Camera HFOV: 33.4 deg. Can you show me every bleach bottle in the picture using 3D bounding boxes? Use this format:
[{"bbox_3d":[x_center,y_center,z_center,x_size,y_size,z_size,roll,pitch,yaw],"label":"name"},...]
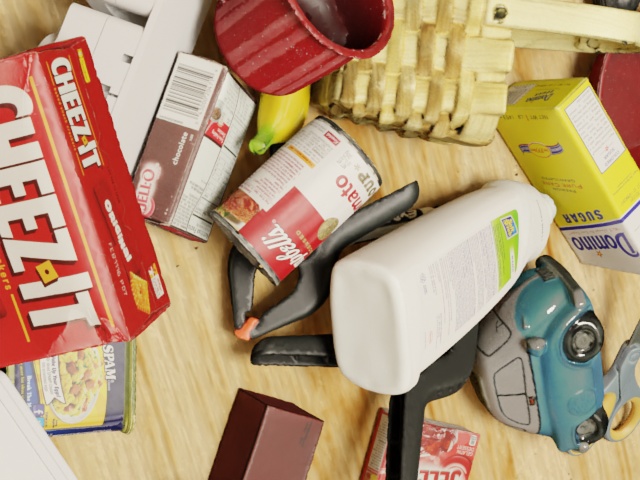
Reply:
[{"bbox_3d":[0.109,0.020,0.813,0.250,0.068,0.102,-26,118,-46],"label":"bleach bottle"}]

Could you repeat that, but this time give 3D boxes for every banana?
[{"bbox_3d":[-0.028,-0.152,0.754,0.037,0.069,0.198,-3,83,9],"label":"banana"}]

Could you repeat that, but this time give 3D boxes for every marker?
[{"bbox_3d":[0.063,-0.013,0.842,0.120,0.020,0.020,-11,101,-26],"label":"marker"}]

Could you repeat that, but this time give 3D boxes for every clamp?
[{"bbox_3d":[0.064,0.104,0.811,0.209,0.036,0.164,-30,84,-38],"label":"clamp"},{"bbox_3d":[-0.005,0.001,0.780,0.120,0.039,0.171,21,88,6],"label":"clamp"}]

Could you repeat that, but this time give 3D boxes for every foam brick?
[{"bbox_3d":[-0.040,0.158,0.788,0.052,0.051,0.078,21,86,-29],"label":"foam brick"}]

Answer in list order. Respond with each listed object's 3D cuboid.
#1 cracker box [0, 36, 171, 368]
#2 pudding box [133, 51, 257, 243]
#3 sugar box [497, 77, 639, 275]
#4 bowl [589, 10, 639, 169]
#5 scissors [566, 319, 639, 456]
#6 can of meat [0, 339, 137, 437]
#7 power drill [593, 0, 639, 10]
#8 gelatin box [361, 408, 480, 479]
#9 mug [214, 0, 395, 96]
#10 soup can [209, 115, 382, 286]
[{"bbox_3d":[-0.214,-0.007,0.603,0.214,0.072,0.164,-12,104,16],"label":"cracker box"},{"bbox_3d":[-0.085,-0.059,0.719,0.039,0.090,0.113,20,86,11],"label":"pudding box"},{"bbox_3d":[0.216,-0.051,0.877,0.048,0.093,0.176,-41,112,-17],"label":"sugar box"},{"bbox_3d":[0.285,-0.123,0.925,0.161,0.055,0.162,-3,97,-27],"label":"bowl"},{"bbox_3d":[0.279,0.108,0.934,0.096,0.016,0.202,17,109,-39],"label":"scissors"},{"bbox_3d":[-0.170,0.080,0.709,0.083,0.058,0.102,-1,95,-25],"label":"can of meat"},{"bbox_3d":[0.299,-0.288,0.914,0.187,0.057,0.184,-14,103,-26],"label":"power drill"},{"bbox_3d":[0.081,0.182,0.867,0.089,0.030,0.073,18,87,-28],"label":"gelatin box"},{"bbox_3d":[-0.022,-0.148,0.670,0.117,0.082,0.093,30,56,-30],"label":"mug"},{"bbox_3d":[-0.016,-0.028,0.730,0.102,0.069,0.068,-43,113,-7],"label":"soup can"}]
